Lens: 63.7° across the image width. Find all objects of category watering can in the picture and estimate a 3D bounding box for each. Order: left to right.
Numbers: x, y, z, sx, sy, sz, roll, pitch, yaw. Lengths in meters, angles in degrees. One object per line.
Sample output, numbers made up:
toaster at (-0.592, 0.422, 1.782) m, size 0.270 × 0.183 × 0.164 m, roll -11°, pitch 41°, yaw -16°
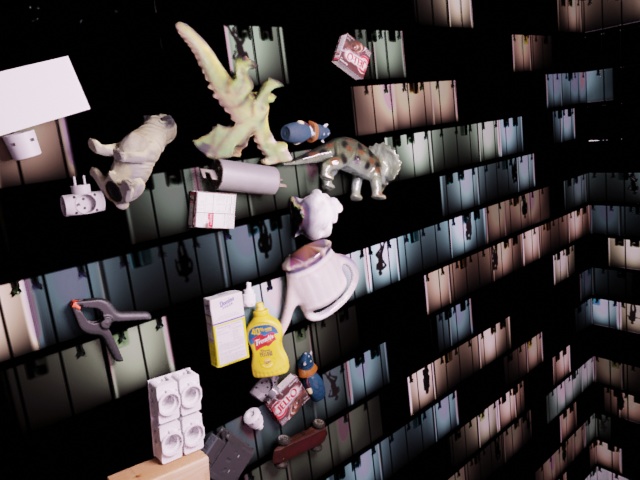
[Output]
watering can at (-0.039, 0.138, 1.424) m, size 0.351 × 0.104 × 0.221 m, roll -33°, pitch 113°, yaw -23°

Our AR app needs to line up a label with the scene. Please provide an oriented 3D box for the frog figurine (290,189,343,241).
frog figurine at (0.004, -0.072, 1.431) m, size 0.160 × 0.121 × 0.138 m, roll -8°, pitch 80°, yaw -28°

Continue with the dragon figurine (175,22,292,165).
dragon figurine at (-0.217, -0.308, 1.243) m, size 0.406 × 0.123 × 0.244 m, roll 26°, pitch 85°, yaw -37°
